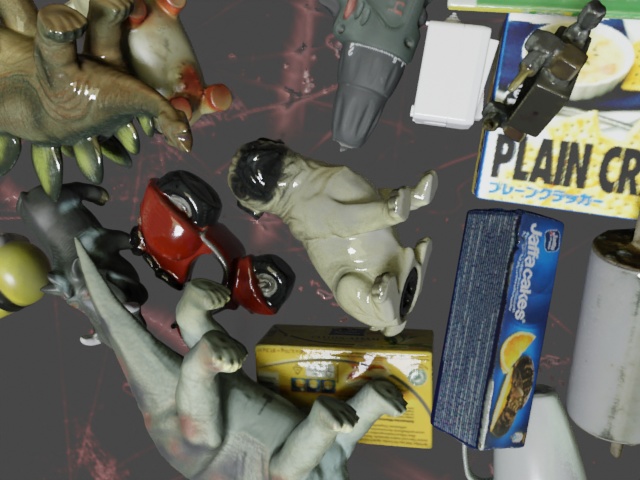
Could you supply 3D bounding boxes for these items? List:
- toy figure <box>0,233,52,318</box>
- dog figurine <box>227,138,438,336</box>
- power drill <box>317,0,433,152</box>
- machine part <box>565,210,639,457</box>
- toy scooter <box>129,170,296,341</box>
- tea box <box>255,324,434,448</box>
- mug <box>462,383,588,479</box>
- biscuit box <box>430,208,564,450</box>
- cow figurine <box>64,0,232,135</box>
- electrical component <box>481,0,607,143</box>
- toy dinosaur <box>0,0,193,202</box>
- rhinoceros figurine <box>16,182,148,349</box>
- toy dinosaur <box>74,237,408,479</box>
[{"bbox_3d":[-0.385,0.063,0.604,0.180,0.082,0.089,-37,108,7],"label":"toy figure"},{"bbox_3d":[0.001,-0.004,0.513,0.191,0.121,0.172,12,100,27],"label":"dog figurine"},{"bbox_3d":[-0.003,-0.223,0.483,0.207,0.086,0.232,30,102,11],"label":"power drill"},{"bbox_3d":[0.254,0.081,0.445,0.079,0.079,0.242,0,116,12],"label":"machine part"},{"bbox_3d":[-0.127,0.028,0.547,0.184,0.075,0.135,45,105,-2],"label":"toy scooter"},{"bbox_3d":[0.027,0.140,0.530,0.170,0.068,0.098,2,100,11],"label":"tea box"},{"bbox_3d":[0.190,0.192,0.504,0.110,0.080,0.107,-6,87,29],"label":"mug"},{"bbox_3d":[0.155,0.074,0.471,0.059,0.063,0.202,11,89,-31],"label":"biscuit box"},{"bbox_3d":[-0.178,-0.194,0.515,0.127,0.085,0.194,-8,114,48],"label":"cow figurine"},{"bbox_3d":[0.156,-0.114,0.388,0.045,0.102,0.078,25,76,5],"label":"electrical component"},{"bbox_3d":[-0.288,-0.149,0.500,0.472,0.105,0.198,26,132,24],"label":"toy dinosaur"},{"bbox_3d":[-0.235,0.021,0.550,0.073,0.112,0.190,-37,81,12],"label":"rhinoceros figurine"},{"bbox_3d":[-0.070,0.168,0.467,0.405,0.131,0.192,31,105,13],"label":"toy dinosaur"}]
